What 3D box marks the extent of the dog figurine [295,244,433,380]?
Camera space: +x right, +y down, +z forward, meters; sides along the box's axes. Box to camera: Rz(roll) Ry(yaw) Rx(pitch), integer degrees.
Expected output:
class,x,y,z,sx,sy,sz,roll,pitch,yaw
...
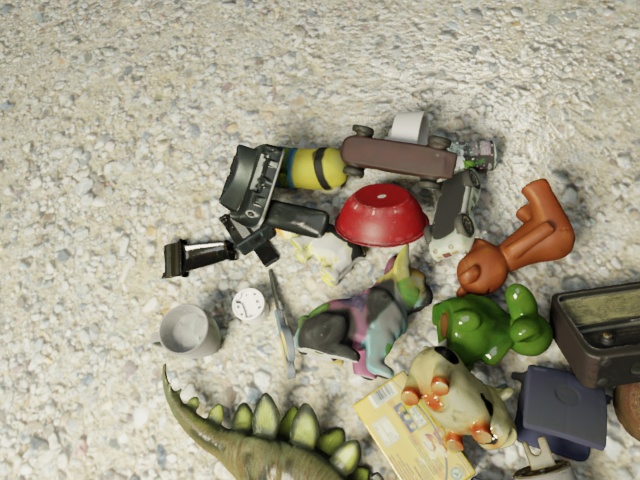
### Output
class,x,y,z,sx,sy,sz,roll,pitch,yaw
dog figurine,0.078,0.102,0.853,0.192,0.108,0.219,22,66,-2

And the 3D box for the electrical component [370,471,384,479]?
class,x,y,z,sx,sy,sz,roll,pitch,yaw
electrical component,0.091,0.365,0.727,0.063,0.021,0.094,-35,85,-29

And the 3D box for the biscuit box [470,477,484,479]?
class,x,y,z,sx,sy,sz,roll,pitch,yaw
biscuit box,0.211,0.428,0.715,0.059,0.062,0.202,12,69,16

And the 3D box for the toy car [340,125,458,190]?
class,x,y,z,sx,sy,sz,roll,pitch,yaw
toy car,0.130,-0.138,0.905,0.202,0.053,0.089,12,91,23

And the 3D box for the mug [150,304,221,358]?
class,x,y,z,sx,sy,sz,roll,pitch,yaw
mug,-0.214,0.161,0.881,0.110,0.107,0.081,-19,64,5

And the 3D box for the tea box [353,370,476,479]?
class,x,y,z,sx,sy,sz,roll,pitch,yaw
tea box,0.135,0.290,0.785,0.098,0.068,0.170,-32,67,-4

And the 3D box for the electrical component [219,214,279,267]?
class,x,y,z,sx,sy,sz,roll,pitch,yaw
electrical component,-0.122,-0.008,0.973,0.075,0.047,0.119,-31,64,-4

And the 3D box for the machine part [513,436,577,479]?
class,x,y,z,sx,sy,sz,roll,pitch,yaw
machine part,0.318,0.381,0.696,0.079,0.079,0.243,-17,76,2

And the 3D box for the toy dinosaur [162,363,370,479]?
class,x,y,z,sx,sy,sz,roll,pitch,yaw
toy dinosaur,-0.062,0.338,0.784,0.472,0.105,0.198,23,65,9

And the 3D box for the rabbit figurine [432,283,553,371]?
class,x,y,z,sx,sy,sz,roll,pitch,yaw
rabbit figurine,0.269,0.127,0.804,0.170,0.159,0.121,3,57,-5

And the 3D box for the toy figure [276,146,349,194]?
class,x,y,z,sx,sy,sz,roll,pitch,yaw
toy figure,-0.034,-0.132,0.989,0.180,0.089,0.082,10,76,11

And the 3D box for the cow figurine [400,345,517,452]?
class,x,y,z,sx,sy,sz,roll,pitch,yaw
cow figurine,0.202,0.222,0.749,0.085,0.195,0.127,-34,18,35

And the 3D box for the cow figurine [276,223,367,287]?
class,x,y,z,sx,sy,sz,roll,pitch,yaw
cow figurine,-0.003,-0.004,0.939,0.098,0.068,0.167,-42,70,-15

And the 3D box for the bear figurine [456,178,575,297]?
class,x,y,z,sx,sy,sz,roll,pitch,yaw
bear figurine,0.293,0.008,0.859,0.196,0.120,0.132,-22,61,5

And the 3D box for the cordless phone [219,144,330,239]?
class,x,y,z,sx,sy,sz,roll,pitch,yaw
cordless phone,-0.063,-0.082,0.907,0.184,0.088,0.146,15,82,18

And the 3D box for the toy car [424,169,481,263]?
class,x,y,z,sx,sy,sz,roll,pitch,yaw
toy car,0.224,-0.047,0.893,0.073,0.056,0.202,-23,31,38

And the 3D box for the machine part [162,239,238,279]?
class,x,y,z,sx,sy,sz,roll,pitch,yaw
machine part,-0.221,0.029,0.980,0.139,0.039,0.084,-8,61,8

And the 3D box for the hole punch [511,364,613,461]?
class,x,y,z,sx,sy,sz,roll,pitch,yaw
hole punch,0.343,0.239,0.764,0.142,0.092,0.116,11,65,18

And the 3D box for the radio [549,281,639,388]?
class,x,y,z,sx,sy,sz,roll,pitch,yaw
radio,0.466,0.129,0.771,0.230,0.073,0.131,-10,37,6
